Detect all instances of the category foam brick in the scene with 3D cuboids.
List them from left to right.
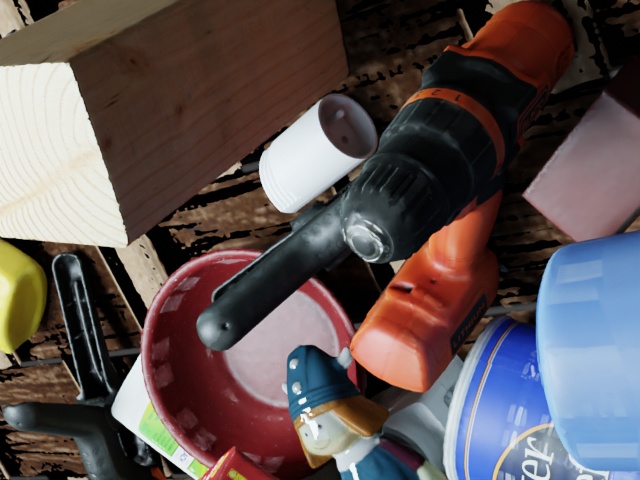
[{"bbox_3d":[0.147,-0.041,0.530,0.051,0.052,0.078,38,132,8],"label":"foam brick"}]

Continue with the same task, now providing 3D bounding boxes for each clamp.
[{"bbox_3d":[-0.174,0.122,0.839,0.036,0.164,0.210,-11,137,14],"label":"clamp"},{"bbox_3d":[-0.004,0.001,0.625,0.039,0.171,0.120,54,173,-10],"label":"clamp"}]

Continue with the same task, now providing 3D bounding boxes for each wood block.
[{"bbox_3d":[-0.079,-0.086,0.553,0.091,0.205,0.090,4,121,32],"label":"wood block"}]

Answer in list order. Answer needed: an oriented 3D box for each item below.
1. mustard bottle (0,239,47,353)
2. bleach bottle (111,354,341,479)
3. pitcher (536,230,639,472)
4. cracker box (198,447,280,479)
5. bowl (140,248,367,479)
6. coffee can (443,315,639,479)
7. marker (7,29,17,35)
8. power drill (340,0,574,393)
[{"bbox_3d":[-0.317,0.011,0.888,0.192,0.058,0.096,31,137,14],"label":"mustard bottle"},{"bbox_3d":[-0.033,0.168,0.792,0.251,0.068,0.103,37,131,5],"label":"bleach bottle"},{"bbox_3d":[0.219,0.029,0.449,0.243,0.149,0.144,-9,150,28],"label":"pitcher"},{"bbox_3d":[-0.031,0.228,0.711,0.164,0.072,0.214,36,155,-1],"label":"cracker box"},{"bbox_3d":[-0.038,0.079,0.719,0.162,0.055,0.162,5,103,20],"label":"bowl"},{"bbox_3d":[0.153,0.108,0.591,0.140,0.102,0.103,15,126,27],"label":"coffee can"},{"bbox_3d":[-0.180,-0.095,0.748,0.020,0.020,0.121,-29,100,43],"label":"marker"},{"bbox_3d":[0.060,-0.007,0.538,0.057,0.184,0.188,29,141,18],"label":"power drill"}]
